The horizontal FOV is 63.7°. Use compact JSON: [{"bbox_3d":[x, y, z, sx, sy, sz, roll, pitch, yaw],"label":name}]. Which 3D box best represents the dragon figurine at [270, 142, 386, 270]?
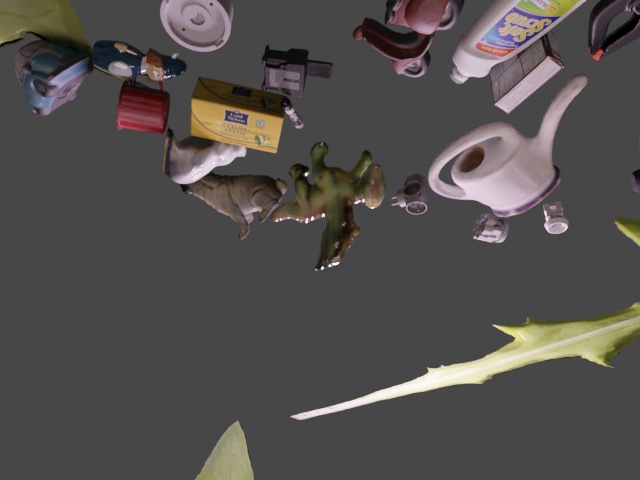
[{"bbox_3d":[0.003,-0.053,1.059,0.121,0.248,0.403,21,140,-27],"label":"dragon figurine"}]

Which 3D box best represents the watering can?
[{"bbox_3d":[0.374,-0.155,0.969,0.222,0.106,0.343,30,139,-31],"label":"watering can"}]

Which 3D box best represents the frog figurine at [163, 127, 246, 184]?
[{"bbox_3d":[-0.233,-0.169,1.042,0.159,0.123,0.137,7,179,-17],"label":"frog figurine"}]
